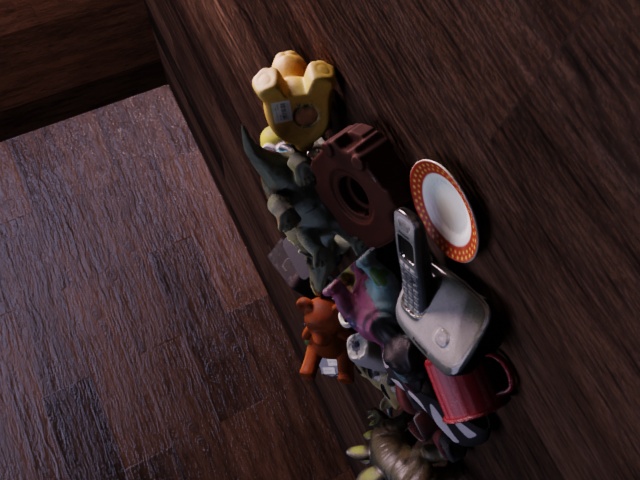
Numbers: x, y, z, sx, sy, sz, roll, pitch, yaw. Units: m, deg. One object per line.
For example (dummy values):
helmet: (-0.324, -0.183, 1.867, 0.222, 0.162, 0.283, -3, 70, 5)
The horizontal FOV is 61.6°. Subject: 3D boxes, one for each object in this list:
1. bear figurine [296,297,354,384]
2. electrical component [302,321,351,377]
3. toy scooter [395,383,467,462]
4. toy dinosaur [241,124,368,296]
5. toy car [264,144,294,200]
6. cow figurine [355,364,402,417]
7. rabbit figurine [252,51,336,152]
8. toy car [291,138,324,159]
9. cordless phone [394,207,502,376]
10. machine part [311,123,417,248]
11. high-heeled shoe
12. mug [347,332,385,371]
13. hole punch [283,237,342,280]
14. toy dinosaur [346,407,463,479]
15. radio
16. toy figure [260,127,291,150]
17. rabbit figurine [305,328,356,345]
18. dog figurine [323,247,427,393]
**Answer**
bear figurine: (0.014, 0.196, 1.060, 0.195, 0.120, 0.132, 78, -161, -62)
electrical component: (0.027, 0.242, 1.217, 0.115, 0.058, 0.134, -11, 92, 44)
toy scooter: (0.185, 0.304, 0.965, 0.184, 0.075, 0.135, 62, 166, 1)
toy dinosaur: (-0.036, -0.069, 0.923, 0.192, 0.131, 0.404, 44, 168, 53)
toy car: (-0.067, -0.112, 1.118, 0.109, 0.103, 0.161, 38, 156, 23)
cow figurine: (0.131, 0.274, 1.103, 0.195, 0.085, 0.127, -162, 56, -69)
rabbit figurine: (-0.032, -0.232, 0.862, 0.162, 0.122, 0.173, 66, -175, -48)
toy car: (-0.030, -0.188, 0.994, 0.202, 0.056, 0.073, 61, 160, 15)
cordless phone: (0.143, 0.055, 0.639, 0.147, 0.089, 0.184, 49, 161, 53)
machine part: (0.060, -0.070, 0.746, 0.179, 0.056, 0.179, 41, 153, 26)
high-heeled shoe: (0.172, 0.200, 0.836, 0.249, 0.086, 0.145, 61, 160, 12)
mug: (0.109, 0.197, 0.975, 0.110, 0.107, 0.081, -19, 67, 43)
hole punch: (-0.004, 0.015, 1.211, 0.116, 0.092, 0.142, -42, 68, 41)
toy dinosaur: (0.167, 0.442, 1.005, 0.105, 0.199, 0.472, 67, 169, -17)
radio: (-0.044, 0.082, 1.360, 0.131, 0.073, 0.230, 35, -179, -28)
toy figure: (-0.092, -0.174, 1.208, 0.089, 0.082, 0.180, 55, 165, 33)
rabbit figurine: (0.051, 0.230, 1.285, 0.159, 0.121, 0.170, 55, 148, 28)
dog figurine: (0.113, 0.122, 0.834, 0.219, 0.108, 0.191, 52, -164, 4)
